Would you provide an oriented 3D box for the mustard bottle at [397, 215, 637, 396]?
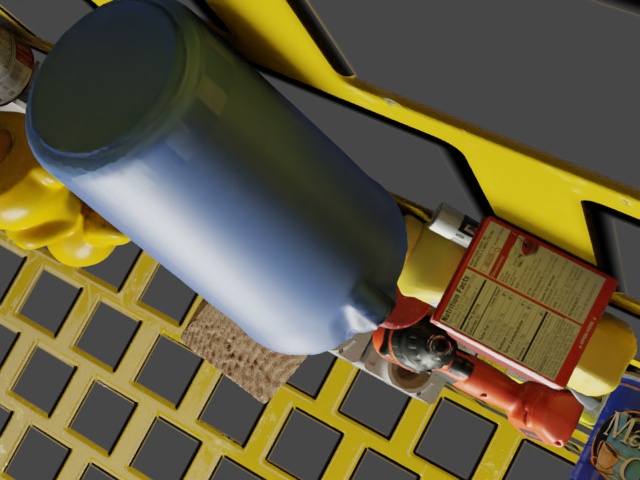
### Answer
[{"bbox_3d":[0.114,0.036,0.725,0.191,0.058,0.096,29,-177,-5],"label":"mustard bottle"}]

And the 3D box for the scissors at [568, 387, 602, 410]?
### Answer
[{"bbox_3d":[0.249,0.134,0.982,0.201,0.016,0.096,35,-161,-43],"label":"scissors"}]

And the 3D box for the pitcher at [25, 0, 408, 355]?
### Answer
[{"bbox_3d":[-0.061,-0.037,0.625,0.149,0.145,0.242,-11,151,24],"label":"pitcher"}]

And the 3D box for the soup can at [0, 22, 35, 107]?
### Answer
[{"bbox_3d":[-0.287,-0.156,0.863,0.069,0.068,0.102,25,174,26],"label":"soup can"}]

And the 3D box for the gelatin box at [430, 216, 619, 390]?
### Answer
[{"bbox_3d":[0.121,0.037,0.640,0.089,0.073,0.030,27,175,7],"label":"gelatin box"}]

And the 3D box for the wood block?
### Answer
[{"bbox_3d":[-0.043,0.045,0.942,0.091,0.090,0.206,37,-163,-6],"label":"wood block"}]

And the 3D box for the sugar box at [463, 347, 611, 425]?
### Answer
[{"bbox_3d":[0.216,0.137,1.152,0.176,0.048,0.093,27,174,47],"label":"sugar box"}]

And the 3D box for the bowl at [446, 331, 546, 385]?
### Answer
[{"bbox_3d":[0.154,0.071,0.852,0.162,0.055,0.162,28,174,3],"label":"bowl"}]

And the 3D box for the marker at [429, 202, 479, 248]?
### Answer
[{"bbox_3d":[0.125,0.013,0.675,0.121,0.020,0.020,29,174,-5],"label":"marker"}]

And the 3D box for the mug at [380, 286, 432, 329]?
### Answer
[{"bbox_3d":[0.033,0.010,0.785,0.082,0.093,0.117,13,133,50],"label":"mug"}]

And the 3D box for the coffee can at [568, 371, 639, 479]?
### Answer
[{"bbox_3d":[0.282,0.200,0.939,0.103,0.140,0.103,28,174,3],"label":"coffee can"}]

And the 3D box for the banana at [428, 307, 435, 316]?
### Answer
[{"bbox_3d":[0.124,0.070,1.044,0.197,0.037,0.070,33,170,-37],"label":"banana"}]

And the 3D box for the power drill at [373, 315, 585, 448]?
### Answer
[{"bbox_3d":[0.145,0.123,0.980,0.187,0.057,0.184,30,175,-7],"label":"power drill"}]
